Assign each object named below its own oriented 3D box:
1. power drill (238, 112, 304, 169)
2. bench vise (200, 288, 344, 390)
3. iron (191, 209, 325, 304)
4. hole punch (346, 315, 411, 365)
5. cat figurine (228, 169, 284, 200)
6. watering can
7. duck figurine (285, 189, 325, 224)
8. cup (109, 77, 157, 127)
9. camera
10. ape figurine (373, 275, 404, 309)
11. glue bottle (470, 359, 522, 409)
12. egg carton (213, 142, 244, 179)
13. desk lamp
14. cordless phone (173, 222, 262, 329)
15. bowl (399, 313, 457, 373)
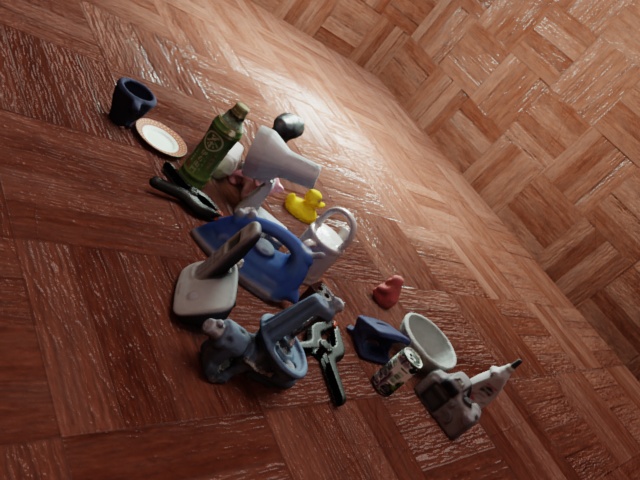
[{"bbox_3d":[-0.121,-0.251,1.510,0.075,0.208,0.230,41,25,-2],"label":"power drill"},{"bbox_3d":[-0.073,0.159,0.909,0.208,0.121,0.219,11,-51,-49],"label":"bench vise"},{"bbox_3d":[-0.121,0.013,1.166,0.259,0.141,0.118,36,25,-14],"label":"iron"},{"bbox_3d":[0.131,0.210,1.281,0.109,0.101,0.091,22,-58,-37],"label":"hole punch"},{"bbox_3d":[-0.150,-0.150,1.412,0.117,0.127,0.067,-48,-25,25],"label":"cat figurine"},{"bbox_3d":[0.011,0.003,1.312,0.101,0.193,0.173,41,25,-3],"label":"watering can"},{"bbox_3d":[-0.035,-0.102,1.543,0.105,0.086,0.077,31,27,-23],"label":"duck figurine"},{"bbox_3d":[-0.422,-0.289,1.264,0.092,0.095,0.117,25,30,-34],"label":"cup"},{"bbox_3d":[0.312,0.355,1.302,0.100,0.143,0.137,-48,-25,25],"label":"camera"},{"bbox_3d":[0.183,0.128,1.487,0.078,0.092,0.076,23,31,-35],"label":"ape figurine"},{"bbox_3d":[0.426,0.344,1.402,0.078,0.173,0.037,35,25,-15],"label":"glue bottle"},{"bbox_3d":[-0.250,-0.215,1.428,0.107,0.069,0.150,34,26,-17],"label":"egg carton"},{"bbox_3d":[-0.109,-0.129,1.324,0.203,0.213,0.118,38,25,-10],"label":"desk lamp"},{"bbox_3d":[-0.166,0.056,0.978,0.094,0.185,0.147,30,27,-25],"label":"cordless phone"},{"bbox_3d":[0.245,0.262,1.384,0.074,0.167,0.168,-48,-25,25],"label":"bowl"}]
